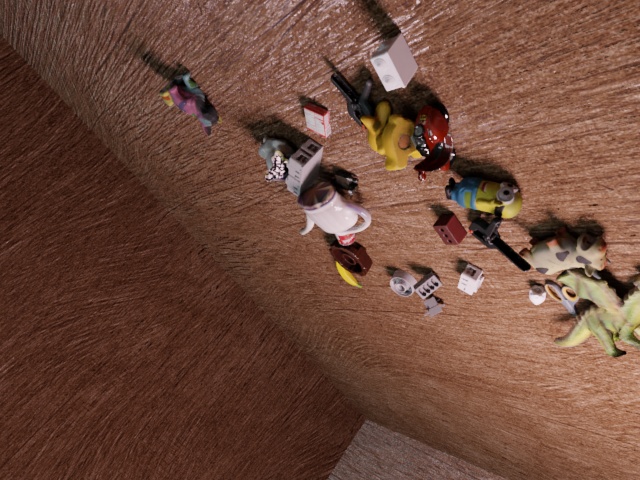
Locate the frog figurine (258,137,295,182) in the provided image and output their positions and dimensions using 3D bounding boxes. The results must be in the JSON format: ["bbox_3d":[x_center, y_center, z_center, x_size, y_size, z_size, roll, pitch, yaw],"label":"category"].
[{"bbox_3d":[-0.145,-0.280,1.749,0.123,0.134,0.163,-4,34,-13],"label":"frog figurine"}]

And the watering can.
[{"bbox_3d":[0.005,-0.086,1.719,0.346,0.106,0.221,-7,-41,42],"label":"watering can"}]

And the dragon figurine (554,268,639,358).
[{"bbox_3d":[0.692,0.167,1.289,0.124,0.242,0.405,-33,2,-29],"label":"dragon figurine"}]
